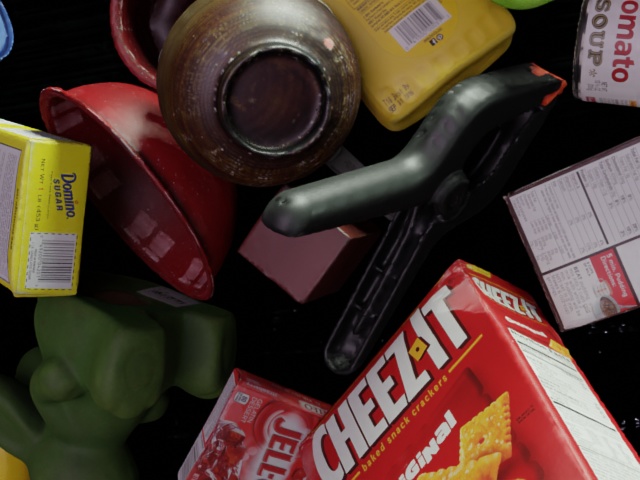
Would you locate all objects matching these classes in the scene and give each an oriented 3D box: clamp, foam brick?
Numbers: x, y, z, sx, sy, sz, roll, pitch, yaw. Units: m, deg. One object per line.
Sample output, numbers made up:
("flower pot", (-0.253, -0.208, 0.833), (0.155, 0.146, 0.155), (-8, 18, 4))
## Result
("clamp", (0.057, -0.032, 0.588), (0.210, 0.164, 0.036), (-46, 59, -9))
("foam brick", (-0.004, 0.001, 0.647), (0.053, 0.078, 0.051), (40, 104, 12))

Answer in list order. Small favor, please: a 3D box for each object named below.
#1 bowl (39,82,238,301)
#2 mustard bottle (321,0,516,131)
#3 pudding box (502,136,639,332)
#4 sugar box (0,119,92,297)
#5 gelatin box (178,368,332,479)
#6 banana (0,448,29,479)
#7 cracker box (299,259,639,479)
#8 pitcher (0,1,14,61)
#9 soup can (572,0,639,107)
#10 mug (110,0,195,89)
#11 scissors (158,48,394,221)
("bowl", (-0.101, -0.041, 0.660), (0.055, 0.162, 0.162), (-40, 79, -21))
("mustard bottle", (0.021, -0.164, 0.633), (0.096, 0.058, 0.192), (-38, 81, -1))
("pudding box", (0.173, -0.007, 0.606), (0.114, 0.039, 0.090), (-23, 87, 18))
("sugar box", (-0.201, -0.028, 0.683), (0.176, 0.048, 0.093), (21, 104, 56))
("gelatin box", (-0.039, 0.134, 0.679), (0.073, 0.030, 0.089), (25, 105, -15))
("banana", (-0.250, 0.192, 0.766), (0.070, 0.037, 0.198), (37, 111, 11))
("cracker box", (0.077, 0.136, 0.559), (0.072, 0.214, 0.164), (28, 112, -29))
("pitcher", (-0.339, -0.111, 0.739), (0.243, 0.149, 0.145), (-37, 97, 21))
("soup can", (0.194, -0.103, 0.576), (0.102, 0.068, 0.068), (10, 97, 19))
("mug", (-0.079, -0.140, 0.660), (0.117, 0.081, 0.093), (27, 102, 15))
("scissors", (0.005, -0.076, 0.620), (0.201, 0.016, 0.096), (25, 104, -19))
